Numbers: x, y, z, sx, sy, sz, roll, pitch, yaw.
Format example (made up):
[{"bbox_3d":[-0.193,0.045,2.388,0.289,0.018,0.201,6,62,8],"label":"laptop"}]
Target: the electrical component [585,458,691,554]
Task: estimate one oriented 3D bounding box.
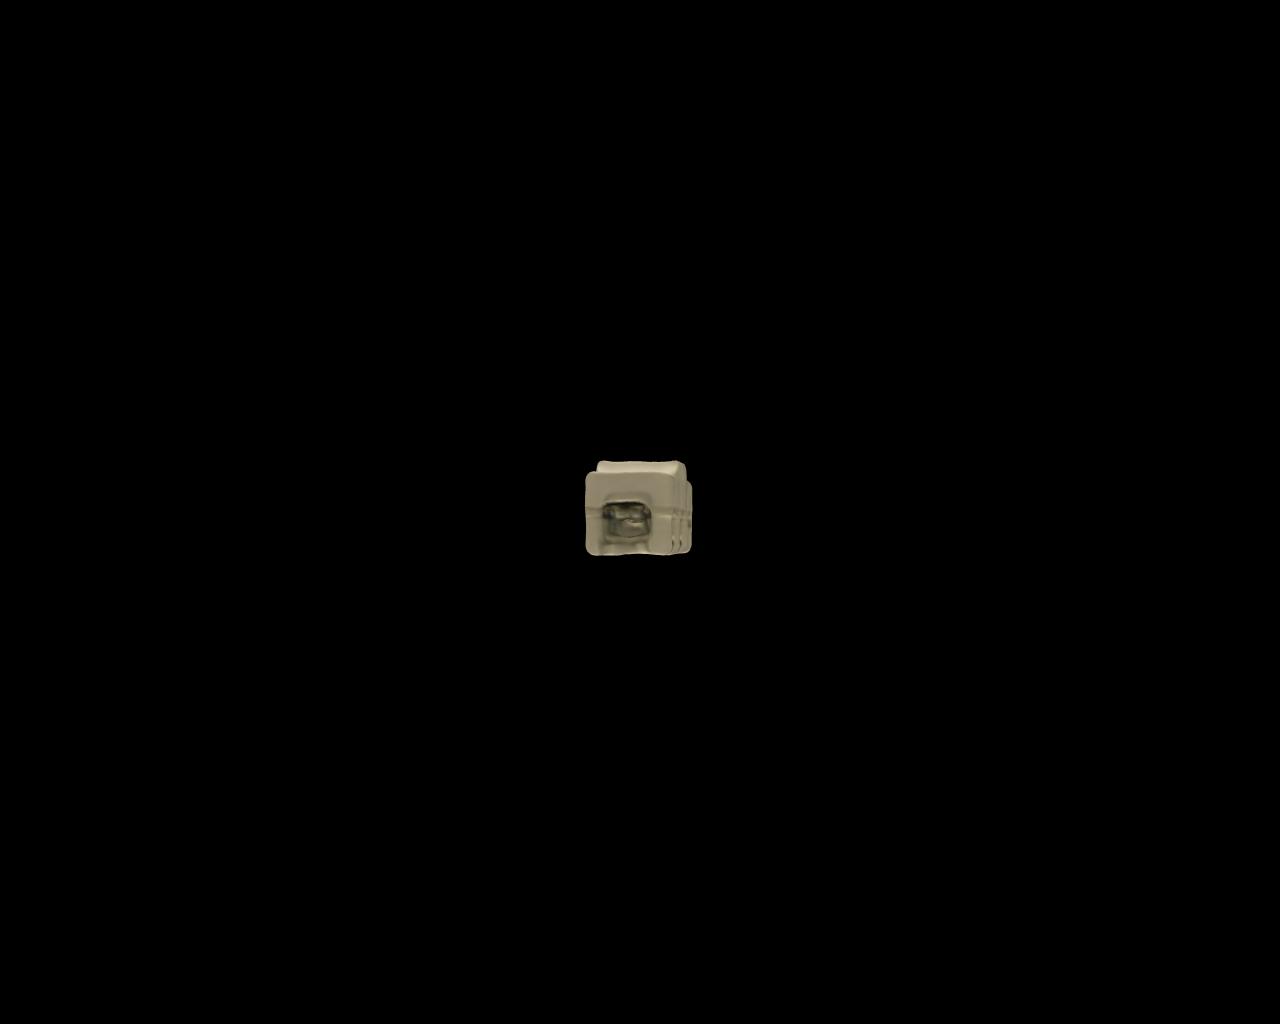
[{"bbox_3d":[0.001,-0.003,0.650,0.050,0.055,0.089,0,-2,11],"label":"electrical component"}]
